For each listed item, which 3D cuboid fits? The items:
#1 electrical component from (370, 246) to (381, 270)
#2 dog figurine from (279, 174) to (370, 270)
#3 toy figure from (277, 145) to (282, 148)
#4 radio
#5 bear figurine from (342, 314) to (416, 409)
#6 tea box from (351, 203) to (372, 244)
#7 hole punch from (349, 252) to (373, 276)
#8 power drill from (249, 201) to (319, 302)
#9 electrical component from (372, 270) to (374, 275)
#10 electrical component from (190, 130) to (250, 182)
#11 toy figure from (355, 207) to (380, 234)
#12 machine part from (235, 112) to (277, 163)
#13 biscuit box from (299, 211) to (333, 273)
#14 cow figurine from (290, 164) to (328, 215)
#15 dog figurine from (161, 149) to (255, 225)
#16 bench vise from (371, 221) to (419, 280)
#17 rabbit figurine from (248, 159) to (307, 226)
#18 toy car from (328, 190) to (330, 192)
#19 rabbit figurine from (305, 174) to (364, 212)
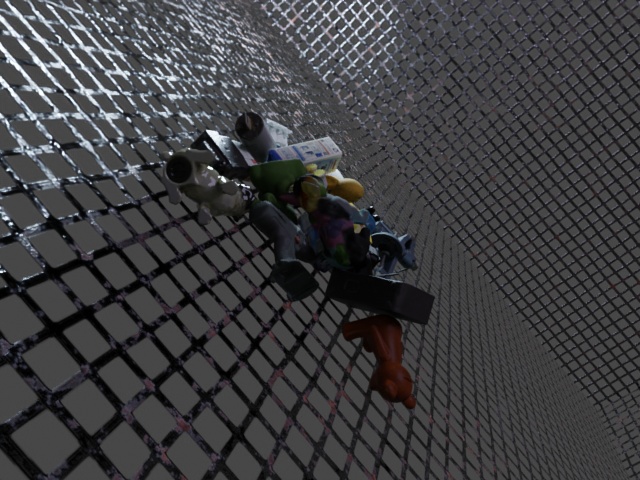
[{"bbox_3d":[0.116,0.029,1.572,0.119,0.047,0.075,33,22,-13],"label":"electrical component"},{"bbox_3d":[0.008,-0.049,1.228,0.219,0.108,0.191,30,49,-38],"label":"dog figurine"},{"bbox_3d":[-0.147,-0.266,1.561,0.154,0.064,0.058,39,59,-17],"label":"toy figure"},{"bbox_3d":[0.129,0.126,1.220,0.230,0.073,0.131,6,-16,45],"label":"radio"},{"bbox_3d":[0.131,0.263,1.145,0.120,0.132,0.196,32,44,-40],"label":"bear figurine"},{"bbox_3d":[0.101,-0.040,1.671,0.098,0.068,0.170,42,21,-23],"label":"tea box"},{"bbox_3d":[0.083,0.064,1.390,0.142,0.092,0.115,-116,-173,-50],"label":"hole punch"},{"bbox_3d":[-0.059,0.031,1.160,0.231,0.086,0.207,49,20,-37],"label":"power drill"},{"bbox_3d":[0.148,0.113,1.561,0.063,0.021,0.094,52,18,5],"label":"electrical component"},{"bbox_3d":[-0.230,-0.190,1.236,0.115,0.058,0.134,50,18,6],"label":"electrical component"},{"bbox_3d":[0.101,-0.024,1.524,0.082,0.089,0.180,43,48,2],"label":"toy figure"},{"bbox_3d":[-0.165,-0.265,1.410,0.079,0.079,0.243,55,-2,13],"label":"machine part"},{"bbox_3d":[-0.003,-0.004,1.385,0.062,0.059,0.203,37,23,-32],"label":"biscuit box"},{"bbox_3d":[-0.052,-0.116,1.401,0.068,0.167,0.098,35,-27,40],"label":"cow figurine"},{"bbox_3d":[-0.222,-0.109,1.073,0.172,0.121,0.190,53,5,0],"label":"dog figurine"},{"bbox_3d":[0.221,0.057,1.696,0.223,0.129,0.241,54,38,-24],"label":"bench vise"},{"bbox_3d":[-0.098,-0.096,1.259,0.159,0.121,0.170,-12,88,-57],"label":"rabbit figurine"},{"bbox_3d":[0.044,-0.147,1.730,0.056,0.073,0.201,19,4,27],"label":"toy car"},{"bbox_3d":[0.046,-0.117,1.536,0.122,0.173,0.162,4,53,-59],"label":"rabbit figurine"}]
